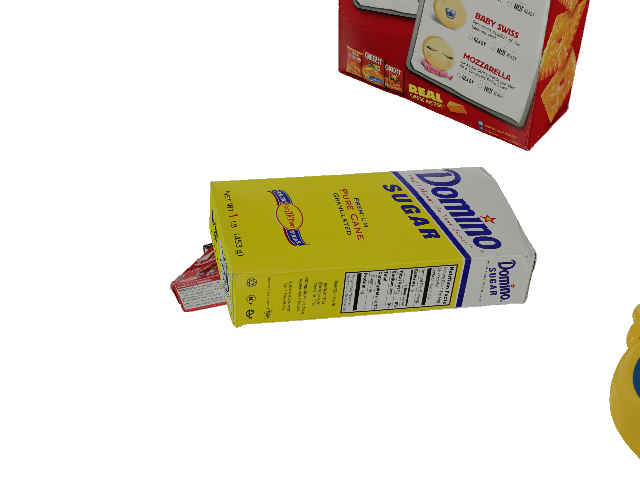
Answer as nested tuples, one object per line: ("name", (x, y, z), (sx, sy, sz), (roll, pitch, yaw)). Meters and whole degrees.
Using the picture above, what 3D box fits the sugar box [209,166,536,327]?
("sugar box", (0.027, 0.000, 0.629), (0.176, 0.048, 0.093), (-6, 39, -11))

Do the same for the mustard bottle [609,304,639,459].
("mustard bottle", (0.212, 0.098, 0.581), (0.096, 0.058, 0.191), (-7, 35, -4))

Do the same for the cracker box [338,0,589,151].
("cracker box", (0.096, -0.186, 0.711), (0.164, 0.214, 0.072), (27, 50, 26))

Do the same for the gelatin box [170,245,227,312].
("gelatin box", (-0.063, 0.022, 0.844), (0.089, 0.030, 0.073), (-13, 18, 29))

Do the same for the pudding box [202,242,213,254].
("pudding box", (-0.052, 0.017, 1.120), (0.113, 0.039, 0.090), (-23, 29, -29))
